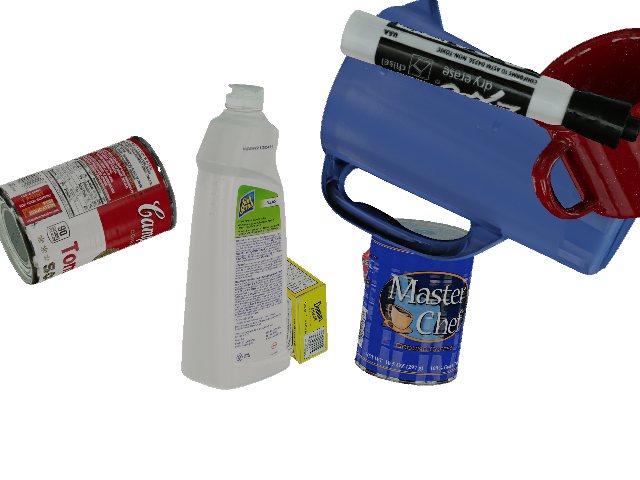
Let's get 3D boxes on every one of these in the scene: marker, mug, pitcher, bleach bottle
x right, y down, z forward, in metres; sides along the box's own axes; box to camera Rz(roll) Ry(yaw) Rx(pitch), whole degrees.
[{"bbox_3d":[0.066,-0.063,0.419,0.121,0.020,0.020,21,5,13],"label":"marker"},{"bbox_3d":[0.175,-0.059,0.641,0.117,0.081,0.093,-44,33,-14],"label":"mug"},{"bbox_3d":[0.125,-0.065,0.827,0.243,0.149,0.144,30,46,17],"label":"pitcher"},{"bbox_3d":[-0.066,-0.006,0.908,0.068,0.251,0.102,14,16,34],"label":"bleach bottle"}]

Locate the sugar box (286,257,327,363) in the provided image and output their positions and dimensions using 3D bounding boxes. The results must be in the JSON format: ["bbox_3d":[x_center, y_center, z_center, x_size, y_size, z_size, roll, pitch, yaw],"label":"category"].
[{"bbox_3d":[-0.061,0.052,1.178,0.048,0.093,0.176,-22,39,-29],"label":"sugar box"}]

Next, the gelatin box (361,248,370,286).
[{"bbox_3d":[0.092,0.057,1.339,0.073,0.089,0.030,10,32,26],"label":"gelatin box"}]

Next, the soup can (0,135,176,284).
[{"bbox_3d":[-0.154,-0.020,0.695,0.102,0.068,0.069,-24,11,-26],"label":"soup can"}]

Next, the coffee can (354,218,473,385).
[{"bbox_3d":[0.092,0.058,1.039,0.103,0.140,0.103,6,12,-2],"label":"coffee can"}]
